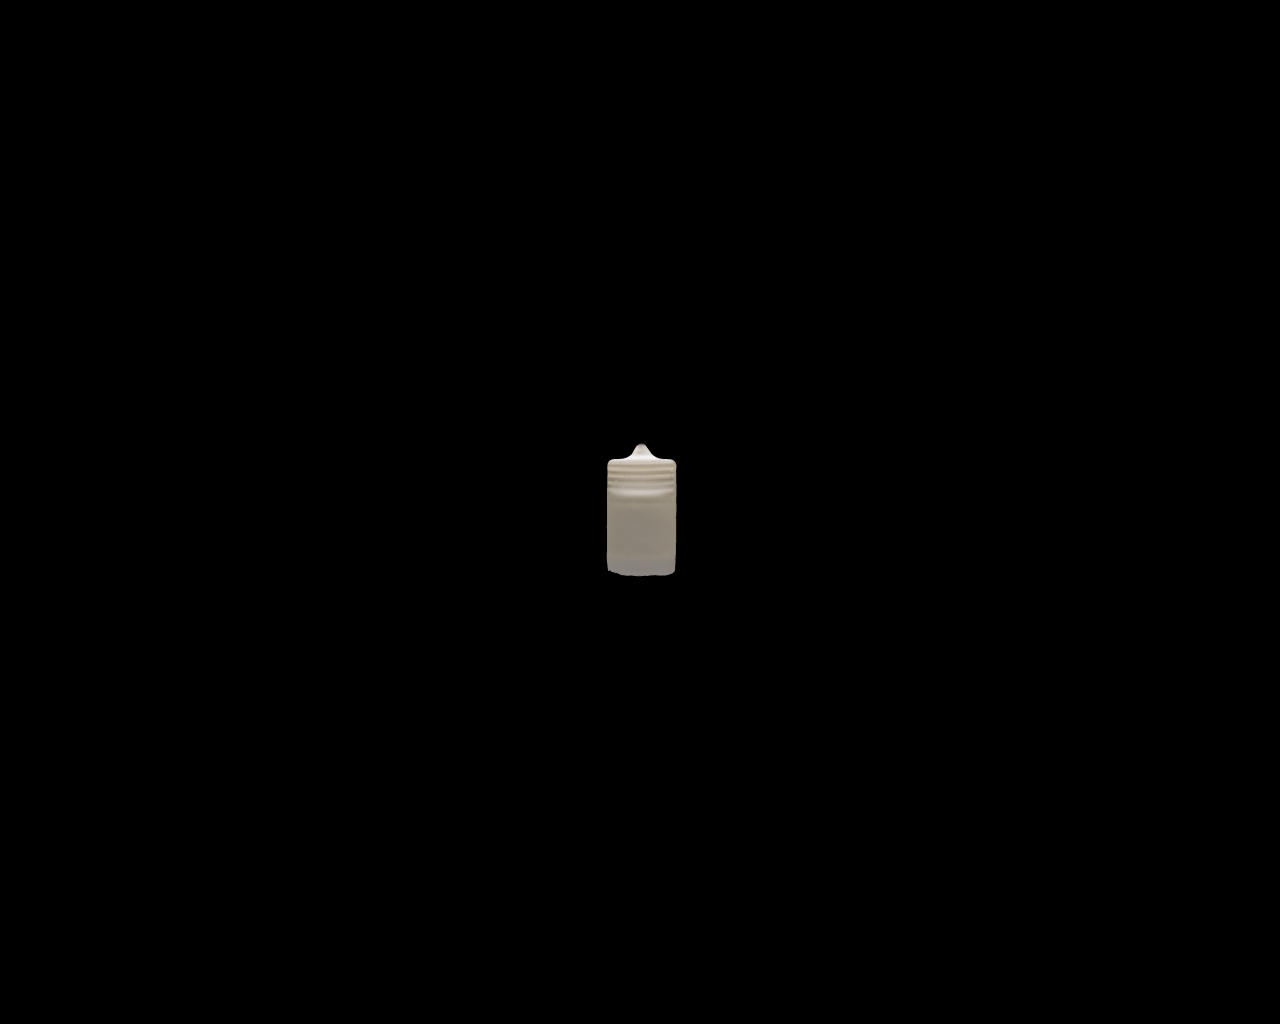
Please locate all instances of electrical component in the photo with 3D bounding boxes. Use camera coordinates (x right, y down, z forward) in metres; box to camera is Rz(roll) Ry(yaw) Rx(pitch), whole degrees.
[{"bbox_3d":[0.001,-0.003,0.650,0.043,0.081,0.043,0,5,0],"label":"electrical component"}]
